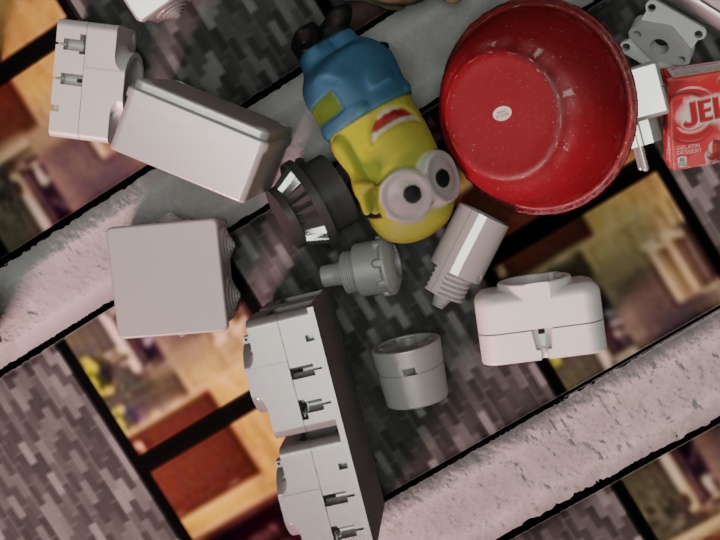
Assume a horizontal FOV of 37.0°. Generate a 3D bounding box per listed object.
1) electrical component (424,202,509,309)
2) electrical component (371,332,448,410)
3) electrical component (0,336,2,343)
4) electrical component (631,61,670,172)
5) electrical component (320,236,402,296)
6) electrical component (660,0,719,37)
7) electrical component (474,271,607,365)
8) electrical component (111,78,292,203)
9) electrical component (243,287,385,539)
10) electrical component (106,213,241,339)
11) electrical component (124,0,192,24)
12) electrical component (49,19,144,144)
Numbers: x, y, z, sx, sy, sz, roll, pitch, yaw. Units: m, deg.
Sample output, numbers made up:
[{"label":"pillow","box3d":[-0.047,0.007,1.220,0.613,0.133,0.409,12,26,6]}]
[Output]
[{"label":"electrical component","box3d":[0.078,-0.007,0.837,0.043,0.043,0.081,27,99,1]},{"label":"electrical component","box3d":[0.041,0.080,0.846,0.055,0.055,0.047,-12,99,6]},{"label":"electrical component","box3d":[-0.338,0.063,0.853,0.108,0.108,0.060,-24,100,7]},{"label":"electrical component","box3d":[0.202,-0.110,0.801,0.047,0.065,0.076,-16,95,6]},{"label":"electrical component","box3d":[0.000,0.000,0.845,0.062,0.048,0.048,-10,96,15]},{"label":"electrical component","box3d":[0.277,-0.206,0.786,0.096,0.061,0.061,32,99,1]},{"label":"electrical component","box3d":[0.138,0.035,0.831,0.095,0.053,0.059,-8,96,6]},{"label":"electrical component","box3d":[-0.116,-0.099,0.810,0.109,0.108,0.056,23,101,2]},{"label":"electrical component","box3d":[-0.036,0.116,0.831,0.060,0.105,0.186,-14,95,7]},{"label":"electrical component","box3d":[-0.148,0.005,0.855,0.100,0.048,0.099,-5,97,6]},{"label":"electrical component","box3d":[-0.152,-0.248,0.825,0.100,0.048,0.099,-33,93,8]},{"label":"electrical component","box3d":[-0.204,-0.146,0.841,0.056,0.050,0.089,8,98,5]}]
